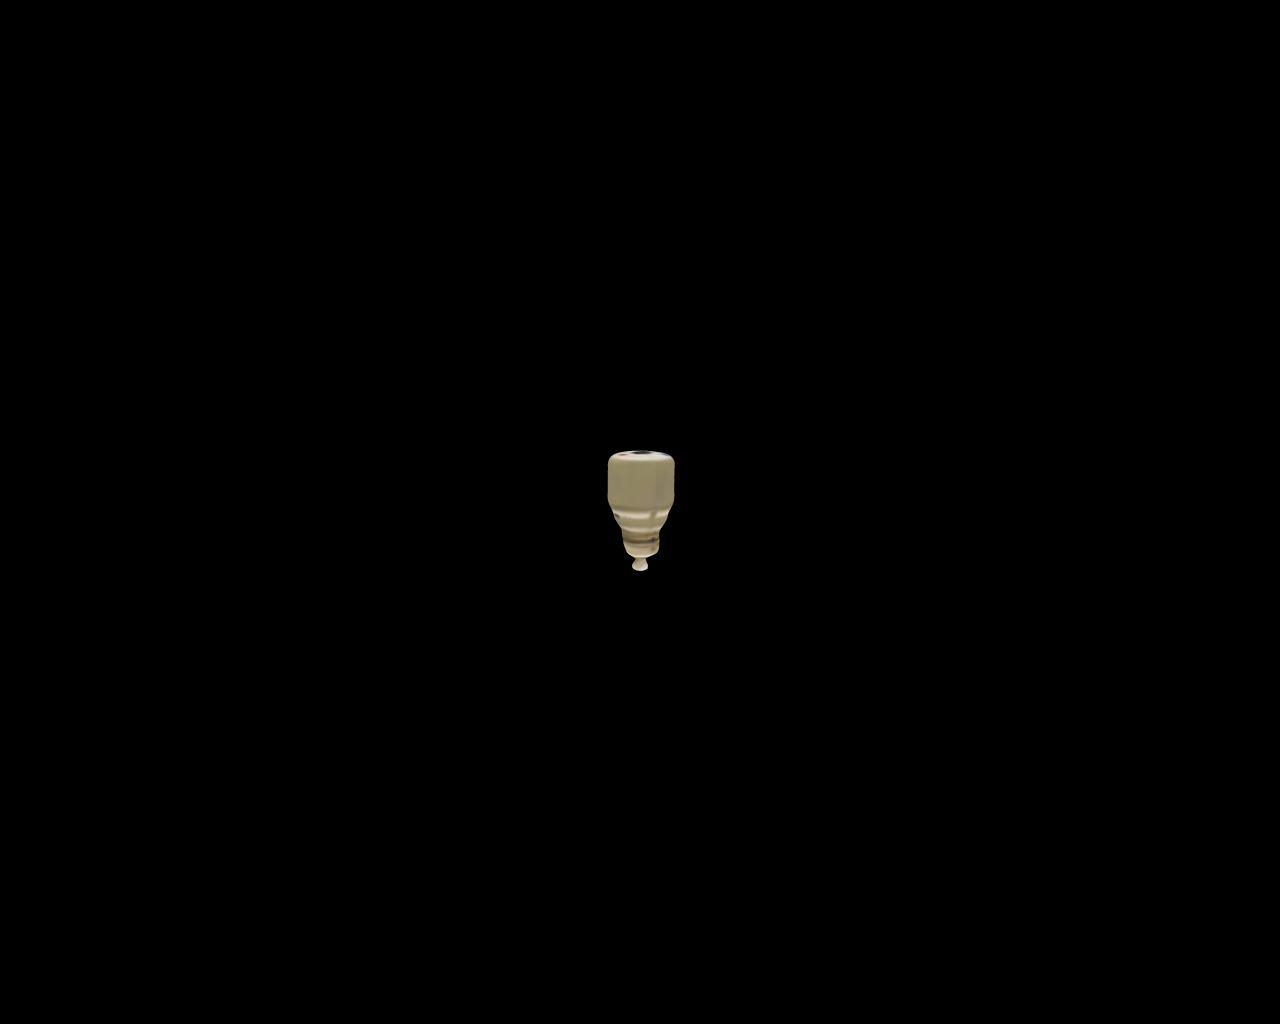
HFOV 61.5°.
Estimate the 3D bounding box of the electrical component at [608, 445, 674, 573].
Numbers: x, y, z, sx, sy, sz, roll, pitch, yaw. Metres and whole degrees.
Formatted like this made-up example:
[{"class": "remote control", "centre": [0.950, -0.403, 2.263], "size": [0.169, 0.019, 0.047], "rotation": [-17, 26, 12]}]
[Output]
[{"class": "electrical component", "centre": [0.001, -0.003, 0.650], "size": [0.040, 0.078, 0.040], "rotation": [0, 11, 0]}]
